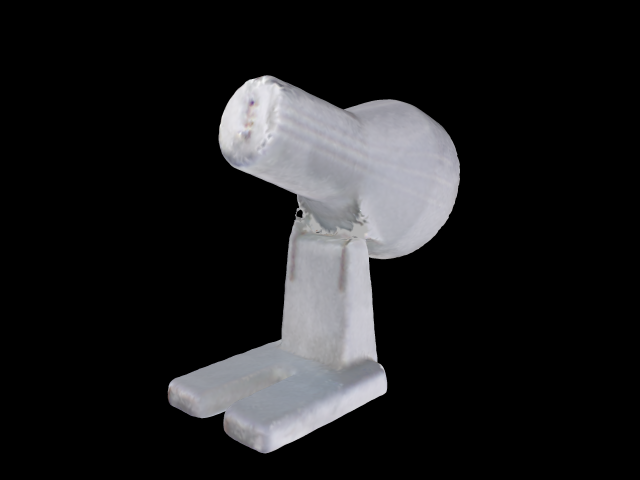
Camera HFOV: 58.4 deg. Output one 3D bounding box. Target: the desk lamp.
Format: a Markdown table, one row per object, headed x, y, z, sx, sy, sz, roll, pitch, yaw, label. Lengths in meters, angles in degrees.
| x | y | z | sx | sy | sz | roll | pitch | yaw | label |
| --- | --- | --- | --- | --- | --- | --- | --- | --- | --- |
| 0.004 | 0.001 | 0.400 | 0.117 | 0.213 | 0.204 | 7 | 11 | 39 | desk lamp |
